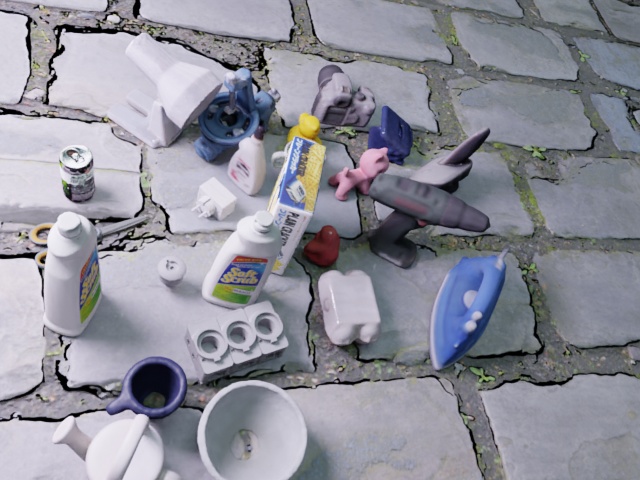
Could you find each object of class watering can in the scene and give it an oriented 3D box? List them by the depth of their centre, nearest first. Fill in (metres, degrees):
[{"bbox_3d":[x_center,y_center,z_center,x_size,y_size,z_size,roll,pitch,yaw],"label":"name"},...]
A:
[{"bbox_3d":[-0.265,0.291,0.759,0.173,0.194,0.101,7,56,-16],"label":"watering can"}]

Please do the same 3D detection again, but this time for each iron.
[{"bbox_3d":[0.297,0.127,1.109,0.118,0.141,0.259,32,53,1],"label":"iron"}]

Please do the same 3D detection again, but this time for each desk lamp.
[{"bbox_3d":[-0.300,-0.276,1.099,0.203,0.213,0.118,33,53,2],"label":"desk lamp"}]

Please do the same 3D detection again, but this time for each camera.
[{"bbox_3d":[0.053,-0.351,1.351,0.143,0.100,0.136,2,58,-19],"label":"camera"}]

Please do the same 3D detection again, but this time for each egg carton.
[{"bbox_3d":[0.053,0.124,1.064,0.107,0.069,0.150,0,59,-21],"label":"egg carton"}]

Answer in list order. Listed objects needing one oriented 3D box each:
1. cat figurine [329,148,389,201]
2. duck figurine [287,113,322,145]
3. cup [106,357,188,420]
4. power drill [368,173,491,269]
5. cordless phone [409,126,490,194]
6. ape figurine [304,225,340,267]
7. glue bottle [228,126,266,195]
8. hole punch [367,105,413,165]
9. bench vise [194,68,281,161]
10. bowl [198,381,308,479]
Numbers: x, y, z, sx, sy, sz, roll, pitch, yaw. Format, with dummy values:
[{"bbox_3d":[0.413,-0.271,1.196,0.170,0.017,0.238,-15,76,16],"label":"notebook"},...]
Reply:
[{"bbox_3d":[0.094,-0.151,1.227,0.128,0.117,0.067,-18,66,-29],"label":"cat figurine"},{"bbox_3d":[-0.025,-0.229,1.252,0.078,0.086,0.104,-9,62,-25],"label":"duck figurine"},{"bbox_3d":[-0.260,0.238,0.856,0.118,0.095,0.091,-24,69,-31],"label":"cup"},{"bbox_3d":[0.189,-0.034,1.130,0.229,0.208,0.076,27,53,-2],"label":"power drill"},{"bbox_3d":[0.292,-0.177,1.276,0.094,0.185,0.148,45,55,11],"label":"cordless phone"},{"bbox_3d":[0.010,0.004,1.111,0.078,0.092,0.076,-11,63,-26],"label":"ape figurine"},{"bbox_3d":[-0.133,-0.162,1.114,0.078,0.173,0.037,40,54,8],"label":"glue bottle"},{"bbox_3d":[0.172,-0.246,1.334,0.101,0.091,0.108,15,55,-11],"label":"hole punch"},{"bbox_3d":[-0.162,-0.278,1.148,0.121,0.219,0.208,30,53,0],"label":"bench vise"},{"bbox_3d":[-0.107,0.307,0.882,0.168,0.074,0.167,10,56,-15],"label":"bowl"}]
